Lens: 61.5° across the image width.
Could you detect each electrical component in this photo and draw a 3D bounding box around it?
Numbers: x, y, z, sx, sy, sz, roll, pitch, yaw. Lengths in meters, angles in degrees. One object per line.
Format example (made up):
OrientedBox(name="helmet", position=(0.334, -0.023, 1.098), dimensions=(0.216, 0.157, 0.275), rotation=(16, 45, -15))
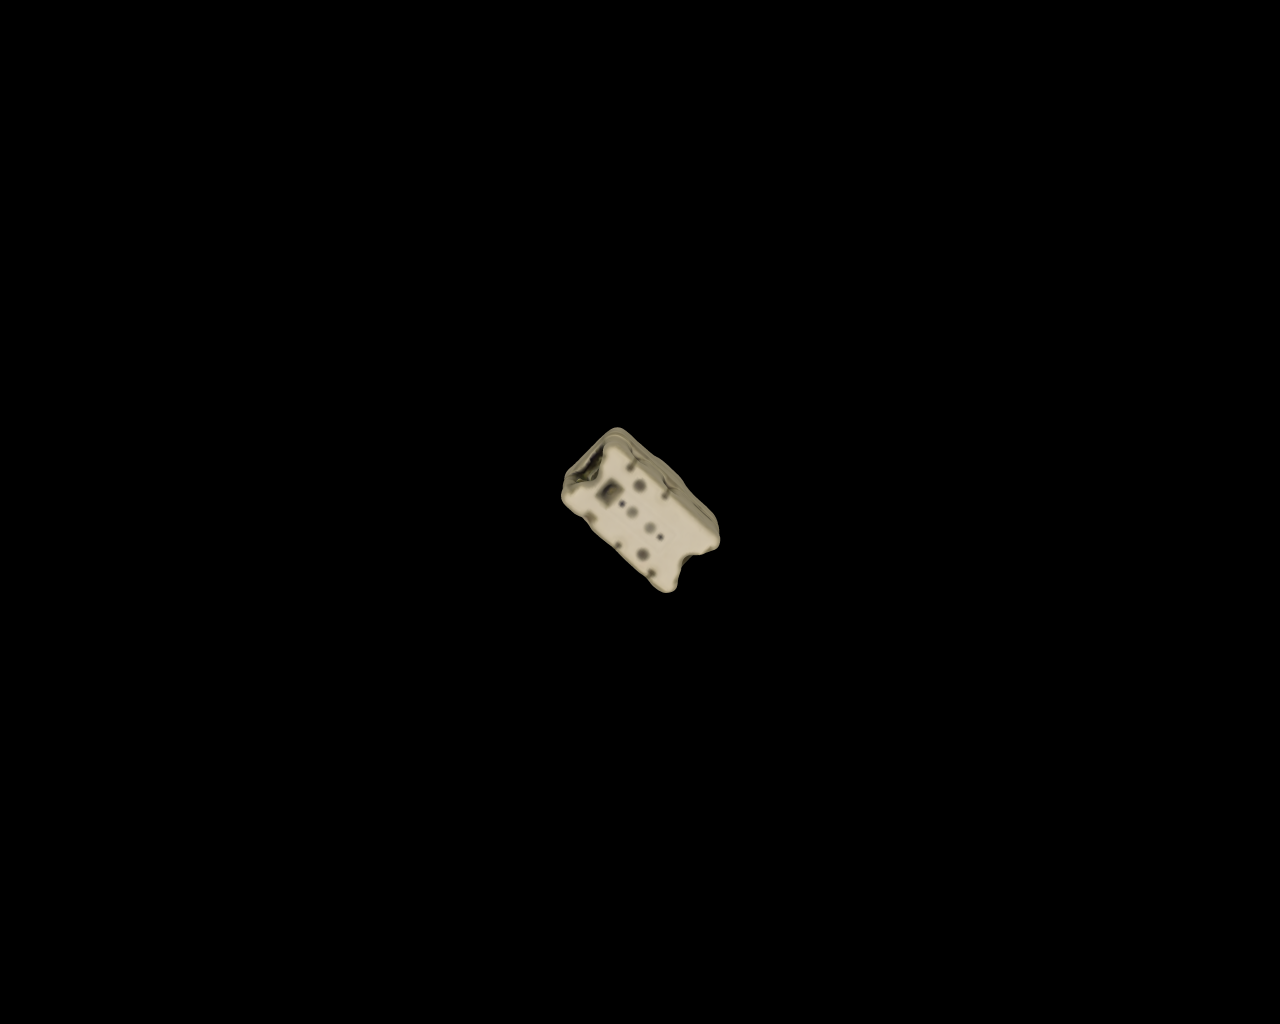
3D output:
OrientedBox(name="electrical component", position=(0.001, -0.003, 0.650), dimensions=(0.089, 0.050, 0.056), rotation=(43, 12, -11))
